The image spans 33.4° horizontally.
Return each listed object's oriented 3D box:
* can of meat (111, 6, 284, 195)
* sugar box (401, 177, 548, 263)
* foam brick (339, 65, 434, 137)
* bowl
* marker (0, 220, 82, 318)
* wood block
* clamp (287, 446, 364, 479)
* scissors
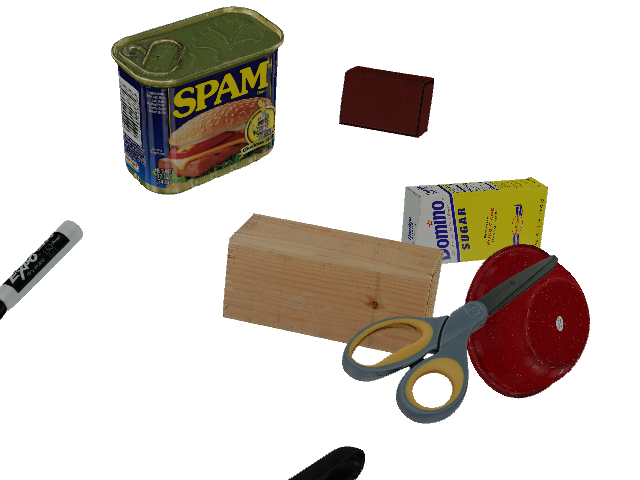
[{"bbox_3d":[-0.074,-0.085,0.656,0.101,0.084,0.057,-25,48,-31],"label":"can of meat"},{"bbox_3d":[0.188,-0.023,1.305,0.176,0.093,0.048,-7,23,-21],"label":"sugar box"},{"bbox_3d":[0.062,-0.131,1.001,0.078,0.051,0.053,12,17,14],"label":"foam brick"},{"bbox_3d":[0.225,0.084,1.095,0.161,0.162,0.055,0,-1,-34],"label":"bowl"},{"bbox_3d":[-0.224,0.028,0.813,0.020,0.020,0.121,0,38,35],"label":"marker"},{"bbox_3d":[0.013,0.045,1.097,0.206,0.091,0.090,11,22,11],"label":"wood block"},{"bbox_3d":[-0.055,0.187,0.637,0.210,0.036,0.164,-4,29,1],"label":"clamp"},{"bbox_3d":[0.113,0.070,0.762,0.201,0.096,0.016,-16,-39,-21],"label":"scissors"}]
